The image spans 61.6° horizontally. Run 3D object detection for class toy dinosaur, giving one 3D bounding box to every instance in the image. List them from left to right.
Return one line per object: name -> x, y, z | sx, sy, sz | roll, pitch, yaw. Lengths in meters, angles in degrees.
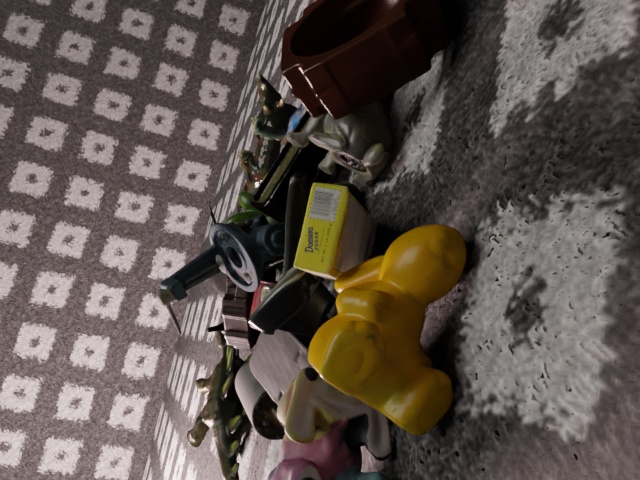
toy dinosaur -> -0.173, 0.316, 1.021 | 0.198, 0.105, 0.472 | -63, 25, 23
toy dinosaur -> -0.136, -0.204, 1.353 | 0.192, 0.131, 0.404 | -106, 30, -61

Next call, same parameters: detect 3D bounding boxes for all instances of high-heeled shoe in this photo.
high-heeled shoe -> -0.155, 0.094, 1.091 | 0.086, 0.145, 0.248 | 33, 116, 34

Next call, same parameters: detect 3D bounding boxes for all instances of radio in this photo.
radio -> -0.021, -0.133, 0.896 | 0.229, 0.073, 0.131 | -59, 18, 1

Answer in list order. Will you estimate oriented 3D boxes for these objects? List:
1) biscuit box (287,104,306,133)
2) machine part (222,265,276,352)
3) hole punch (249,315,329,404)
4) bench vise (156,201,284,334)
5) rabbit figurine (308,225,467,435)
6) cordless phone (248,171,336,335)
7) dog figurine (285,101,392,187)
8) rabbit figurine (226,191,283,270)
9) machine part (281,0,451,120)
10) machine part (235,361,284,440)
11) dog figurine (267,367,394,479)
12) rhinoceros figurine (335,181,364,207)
biscuit box -> -0.012, -0.236, 1.061 | 0.203, 0.063, 0.059 | 161, 123, -70
machine part -> -0.128, 0.114, 0.990 | 0.179, 0.056, 0.179 | 4, -90, -78
hole punch -> -0.021, 0.165, 0.731 | 0.116, 0.092, 0.142 | 45, 120, 37
bench vise -> -0.159, 0.031, 0.854 | 0.224, 0.240, 0.128 | 8, 125, 51
rabbit figurine -> 0.074, 0.065, 0.494 | 0.173, 0.122, 0.162 | -61, 7, -2
cordless phone -> -0.032, 0.013, 0.671 | 0.146, 0.089, 0.184 | -47, -40, -66
dog figurine -> 0.066, -0.186, 0.743 | 0.173, 0.121, 0.190 | 26, 81, 40
rabbit figurine -> -0.104, -0.033, 1.068 | 0.170, 0.159, 0.121 | -21, 43, 51
machine part -> 0.054, -0.257, 0.684 | 0.201, 0.087, 0.201 | -24, 38, 20
machine part -> -0.085, 0.244, 0.841 | 0.243, 0.079, 0.079 | -172, 97, -74
dog figurine -> -0.015, 0.257, 0.568 | 0.219, 0.108, 0.192 | 119, 158, -44
rhinoceros figurine -> -0.002, -0.002, 0.805 | 0.112, 0.073, 0.190 | -99, 30, -51
